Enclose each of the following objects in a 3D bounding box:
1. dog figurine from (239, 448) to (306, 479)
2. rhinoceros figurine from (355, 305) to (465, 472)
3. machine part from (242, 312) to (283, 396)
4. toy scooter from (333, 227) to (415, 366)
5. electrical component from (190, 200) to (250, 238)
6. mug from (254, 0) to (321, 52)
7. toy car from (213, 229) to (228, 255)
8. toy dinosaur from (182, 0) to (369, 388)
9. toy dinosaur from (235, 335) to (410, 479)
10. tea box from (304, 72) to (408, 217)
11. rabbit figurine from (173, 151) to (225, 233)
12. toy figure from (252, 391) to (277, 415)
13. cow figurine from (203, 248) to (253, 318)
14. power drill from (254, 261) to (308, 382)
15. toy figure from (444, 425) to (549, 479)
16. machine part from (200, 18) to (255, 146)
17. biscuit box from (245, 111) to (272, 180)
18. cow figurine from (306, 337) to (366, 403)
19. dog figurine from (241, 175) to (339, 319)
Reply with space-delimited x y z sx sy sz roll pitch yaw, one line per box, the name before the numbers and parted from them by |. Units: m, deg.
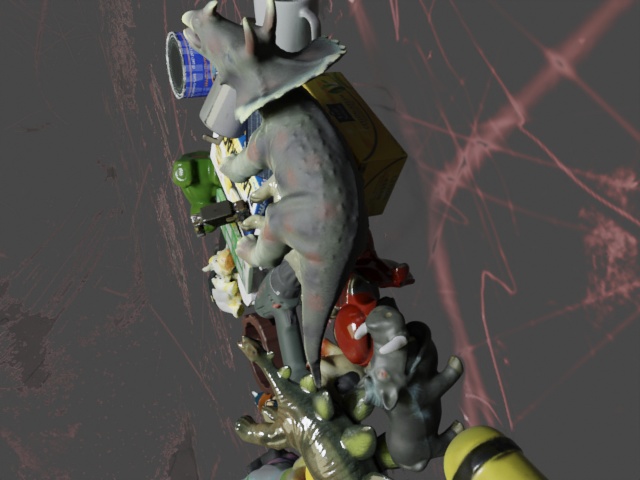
dog figurine | -0.048 0.449 1.013 0.219 0.191 0.108 -35 86 32
rhinoceros figurine | 0.092 0.157 0.584 0.073 0.112 0.190 25 131 61
machine part | -0.100 0.221 1.066 0.180 0.056 0.179 40 137 52
toy scooter | 0.065 0.071 0.644 0.135 0.075 0.183 7 103 62
electrical component | -0.167 -0.035 0.891 0.078 0.102 0.045 72 -177 -78
mug | -0.034 -0.269 0.701 0.110 0.081 0.107 39 147 29
toy car | -0.193 0.001 1.159 0.201 0.056 0.074 107 148 -43
toy dinosaur | -0.013 -0.052 0.554 0.192 0.131 0.404 -29 81 61
toy dinosaur | 0.040 0.311 0.672 0.198 0.105 0.471 -38 83 32
tea box | 0.024 -0.115 0.648 0.170 0.068 0.098 61 148 32
rabbit figurine | -0.263 -0.103 1.175 0.159 0.121 0.170 -140 47 -61
toy figure | -0.096 0.351 1.115 0.155 0.058 0.064 -162 68 -66
cow figurine | -0.200 0.079 1.123 0.098 0.068 0.167 16 132 27
power drill | -0.048 0.143 0.898 0.232 0.086 0.207 -32 76 64
toy figure | 0.182 0.238 0.472 0.180 0.082 0.089 -149 70 -65
machine part | -0.116 -0.240 0.813 0.243 0.079 0.079 -55 49 33
biscuit box | -0.069 -0.164 0.763 0.202 0.063 0.059 104 -173 -60
cow figurine | 0.026 0.254 0.776 0.127 0.085 0.194 22 112 18
dog figurine | 0.000 -0.002 0.739 0.191 0.121 0.172 50 146 17
